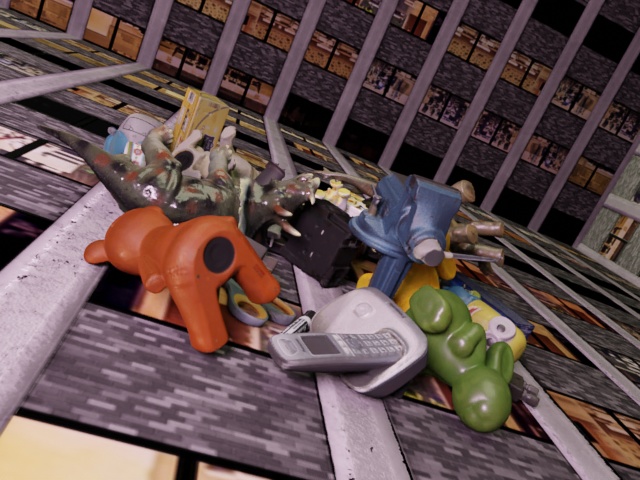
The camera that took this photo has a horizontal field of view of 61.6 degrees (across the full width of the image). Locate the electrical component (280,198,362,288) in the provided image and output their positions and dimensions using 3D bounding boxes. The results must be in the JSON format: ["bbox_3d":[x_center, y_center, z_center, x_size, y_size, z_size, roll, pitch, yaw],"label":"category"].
[{"bbox_3d":[-0.002,-0.003,0.877,0.134,0.114,0.058,35,15,32],"label":"electrical component"}]

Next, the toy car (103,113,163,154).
[{"bbox_3d":[-0.335,-0.186,1.016,0.109,0.102,0.162,23,17,-8],"label":"toy car"}]

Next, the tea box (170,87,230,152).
[{"bbox_3d":[-0.254,-0.212,1.092,0.068,0.169,0.098,13,20,-33],"label":"tea box"}]

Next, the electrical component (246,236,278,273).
[{"bbox_3d":[-0.110,0.024,0.722,0.102,0.078,0.045,33,53,-5],"label":"electrical component"}]

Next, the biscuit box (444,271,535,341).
[{"bbox_3d":[0.296,0.126,1.001,0.063,0.059,0.203,13,19,-33],"label":"biscuit box"}]

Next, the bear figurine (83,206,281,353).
[{"bbox_3d":[-0.160,0.029,0.589,0.196,0.131,0.120,0,32,44],"label":"bear figurine"}]

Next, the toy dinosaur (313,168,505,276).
[{"bbox_3d":[0.187,-0.026,0.956,0.199,0.105,0.470,-12,-33,38],"label":"toy dinosaur"}]

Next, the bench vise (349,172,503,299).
[{"bbox_3d":[0.103,0.020,0.728,0.129,0.240,0.224,11,25,-25],"label":"bench vise"}]

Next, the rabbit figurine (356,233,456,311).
[{"bbox_3d":[0.160,0.047,0.852,0.122,0.173,0.162,29,20,32],"label":"rabbit figurine"}]

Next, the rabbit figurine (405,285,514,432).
[{"bbox_3d":[0.170,0.160,0.664,0.159,0.121,0.170,18,33,-47],"label":"rabbit figurine"}]

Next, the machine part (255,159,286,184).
[{"bbox_3d":[-0.113,-0.083,0.977,0.084,0.139,0.039,25,-21,14],"label":"machine part"}]

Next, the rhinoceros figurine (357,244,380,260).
[{"bbox_3d":[0.118,0.004,1.109,0.112,0.073,0.190,28,14,17],"label":"rhinoceros figurine"}]

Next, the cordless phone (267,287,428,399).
[{"bbox_3d":[0.013,0.109,0.597,0.184,0.088,0.147,9,21,-32],"label":"cordless phone"}]

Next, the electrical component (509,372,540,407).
[{"bbox_3d":[0.270,0.203,0.774,0.094,0.021,0.063,27,15,15],"label":"electrical component"}]

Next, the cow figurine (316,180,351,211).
[{"bbox_3d":[-0.018,-0.072,1.161,0.167,0.098,0.068,-9,38,-31],"label":"cow figurine"}]

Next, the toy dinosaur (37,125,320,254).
[{"bbox_3d":[-0.208,-0.067,0.795,0.405,0.131,0.192,6,35,-21],"label":"toy dinosaur"}]

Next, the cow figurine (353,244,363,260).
[{"bbox_3d":[0.000,-0.018,1.003,0.195,0.085,0.127,33,21,36],"label":"cow figurine"}]

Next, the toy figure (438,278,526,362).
[{"bbox_3d":[0.255,0.132,0.884,0.089,0.082,0.180,9,19,-39],"label":"toy figure"}]

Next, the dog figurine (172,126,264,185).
[{"bbox_3d":[-0.194,-0.117,1.067,0.173,0.121,0.190,-1,-26,17],"label":"dog figurine"}]
